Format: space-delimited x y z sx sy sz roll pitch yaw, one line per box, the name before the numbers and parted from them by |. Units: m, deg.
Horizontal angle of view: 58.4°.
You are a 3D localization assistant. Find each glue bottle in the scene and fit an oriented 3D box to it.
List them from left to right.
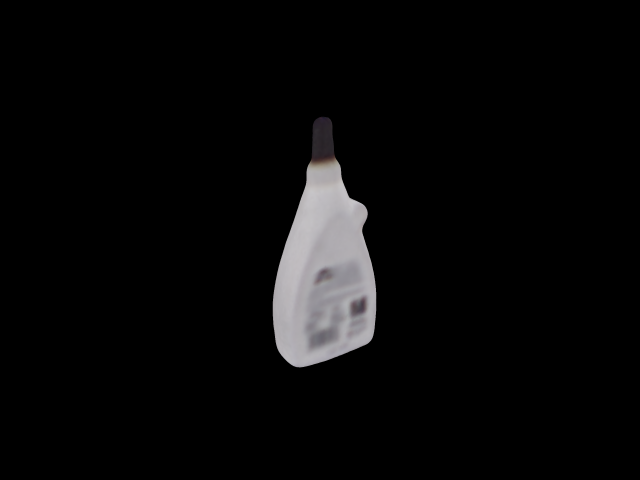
glue bottle | 0.004 0.001 0.400 0.078 0.173 0.037 -13 26 -29
